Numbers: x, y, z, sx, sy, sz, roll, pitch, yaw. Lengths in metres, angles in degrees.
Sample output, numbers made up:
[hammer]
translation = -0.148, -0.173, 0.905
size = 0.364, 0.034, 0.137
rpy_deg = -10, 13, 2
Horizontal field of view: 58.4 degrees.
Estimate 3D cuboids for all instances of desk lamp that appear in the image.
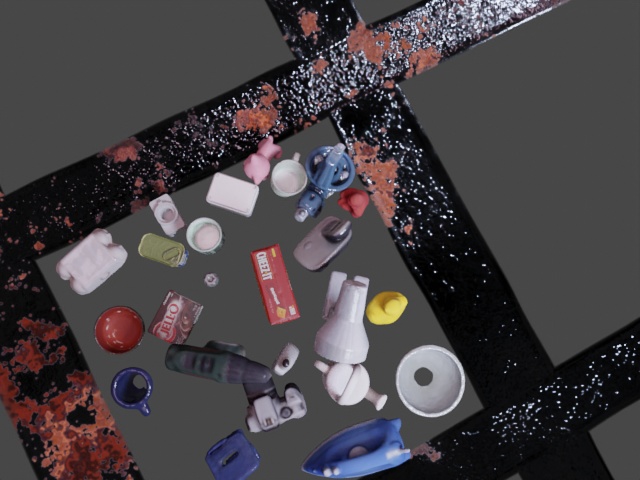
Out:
[desk lamp]
translation = 0.057, 0.171, 1.306
size = 0.118, 0.213, 0.203
rpy_deg = 11, 83, -3

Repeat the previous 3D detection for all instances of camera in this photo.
[camera]
translation = -0.116, 0.362, 1.328
size = 0.143, 0.100, 0.137
rpy_deg = -20, 85, -6

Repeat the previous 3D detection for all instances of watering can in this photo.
[watering can]
translation = 0.069, 0.324, 1.300
size = 0.173, 0.194, 0.101
rpy_deg = 9, 83, -3

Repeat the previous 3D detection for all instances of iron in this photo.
[iron]
translation = 0.083, 0.500, 1.308
size = 0.258, 0.141, 0.119
rpy_deg = -17, 85, -6

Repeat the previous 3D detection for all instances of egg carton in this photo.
[egg carton]
translation = -0.534, 0.052, 1.346
size = 0.150, 0.069, 0.107
rpy_deg = -45, 88, -8

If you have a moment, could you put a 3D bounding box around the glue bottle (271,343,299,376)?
[glue bottle]
translation = -0.079, 0.276, 1.304
size = 0.037, 0.173, 0.078
rpy_deg = 35, 82, 1

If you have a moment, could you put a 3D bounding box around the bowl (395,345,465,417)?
[bowl]
translation = 0.257, 0.334, 1.373
size = 0.167, 0.074, 0.167
rpy_deg = 1, 84, -4

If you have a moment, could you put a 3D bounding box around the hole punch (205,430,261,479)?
[hole punch]
translation = -0.202, 0.504, 1.310
size = 0.109, 0.091, 0.101
rpy_deg = -37, 87, -7

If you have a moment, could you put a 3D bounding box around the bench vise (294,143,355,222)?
[bench vise]
translation = 0.017, -0.136, 1.335
size = 0.121, 0.219, 0.207
rpy_deg = 14, 83, -2

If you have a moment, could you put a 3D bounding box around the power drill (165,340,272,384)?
[power drill]
translation = -0.219, 0.272, 1.276
size = 0.229, 0.208, 0.076
rpy_deg = 9, 83, -3

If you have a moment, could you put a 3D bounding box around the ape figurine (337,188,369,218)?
[ape figurine]
translation = 0.086, -0.096, 1.400
size = 0.076, 0.092, 0.078
rpy_deg = -14, 85, -6

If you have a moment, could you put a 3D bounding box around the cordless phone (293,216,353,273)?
[cordless phone]
translation = 0.012, 0.005, 1.336
size = 0.094, 0.185, 0.148
rpy_deg = 42, 82, 1

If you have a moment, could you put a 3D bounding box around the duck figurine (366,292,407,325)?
[duck figurine]
translation = 0.164, 0.164, 1.380
size = 0.104, 0.086, 0.077
rpy_deg = -26, 86, -7

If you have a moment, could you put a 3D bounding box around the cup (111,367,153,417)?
[cup]
translation = -0.413, 0.344, 1.310
size = 0.092, 0.095, 0.118
rpy_deg = -32, 87, -7

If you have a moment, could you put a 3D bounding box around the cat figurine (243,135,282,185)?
[cat figurine]
translation = -0.142, -0.194, 1.380
size = 0.067, 0.117, 0.128
rpy_deg = 26, 82, -1
